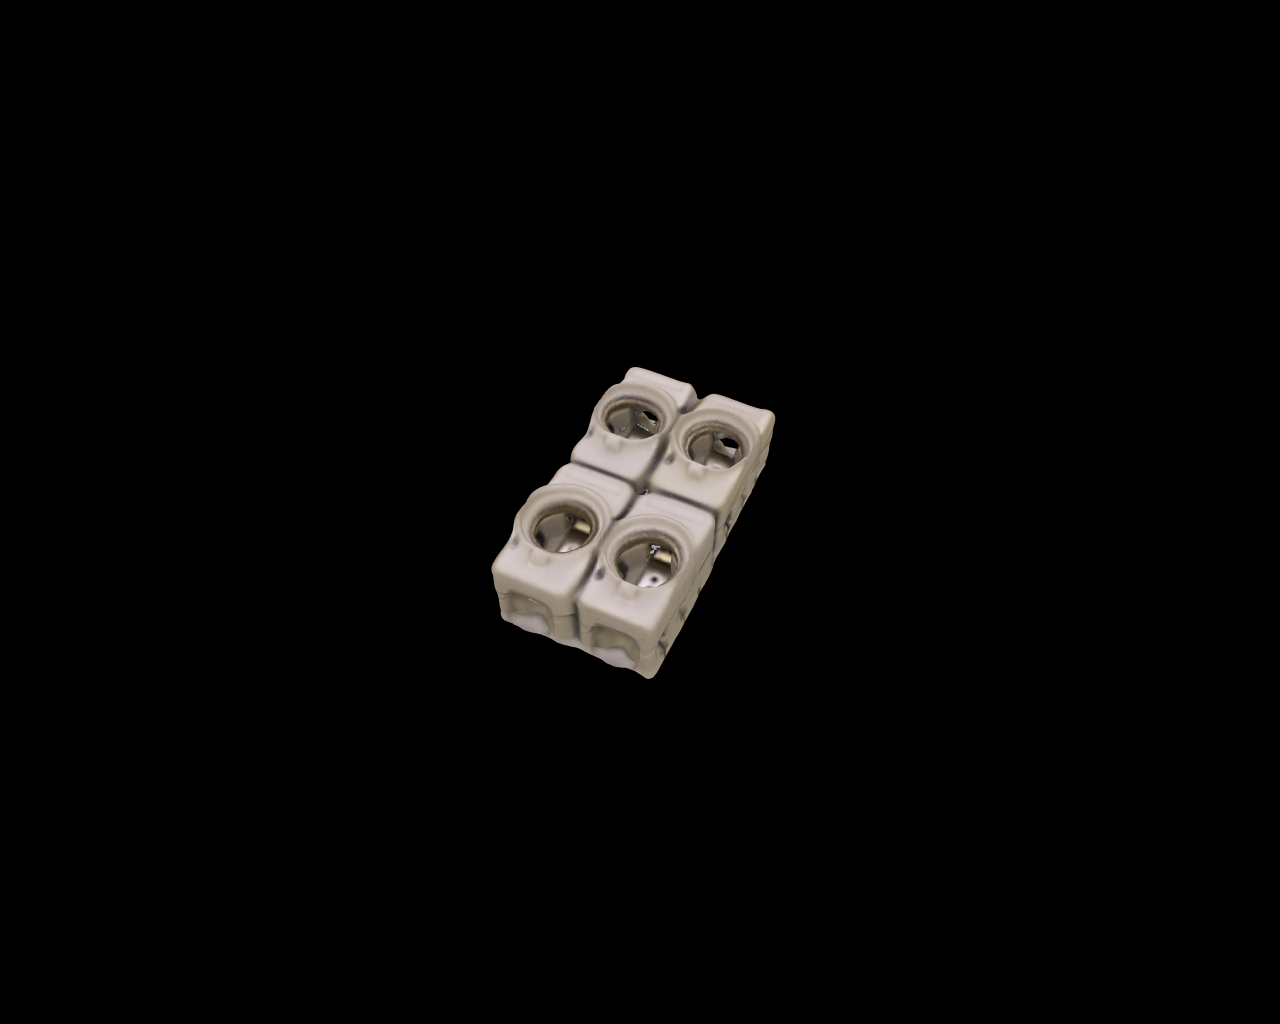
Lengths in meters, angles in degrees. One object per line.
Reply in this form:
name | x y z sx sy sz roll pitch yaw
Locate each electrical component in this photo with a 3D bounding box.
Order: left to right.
electrical component | 0.001 -0.003 0.650 0.105 0.186 0.060 21 -36 16
